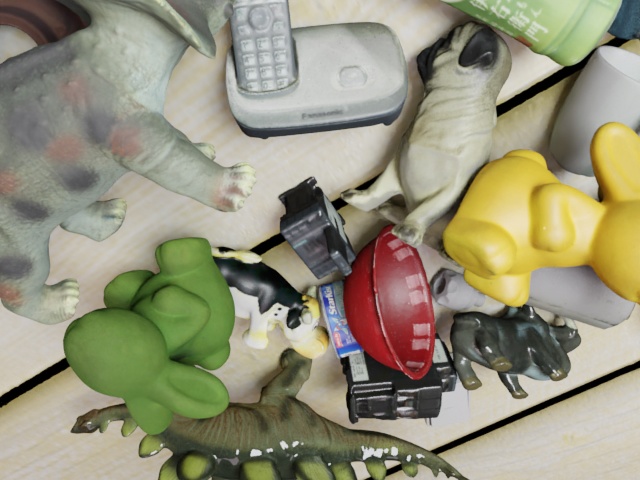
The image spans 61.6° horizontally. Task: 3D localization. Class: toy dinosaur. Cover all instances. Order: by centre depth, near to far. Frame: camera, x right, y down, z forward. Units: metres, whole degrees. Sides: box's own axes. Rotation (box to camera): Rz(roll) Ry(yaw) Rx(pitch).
[{"bbox_3d":[-0.190,-0.057,0.367,0.405,0.131,0.192,-35,128,12],"label":"toy dinosaur"},{"bbox_3d":[-0.056,0.236,0.637,0.472,0.199,0.104,2,128,-6],"label":"toy dinosaur"}]

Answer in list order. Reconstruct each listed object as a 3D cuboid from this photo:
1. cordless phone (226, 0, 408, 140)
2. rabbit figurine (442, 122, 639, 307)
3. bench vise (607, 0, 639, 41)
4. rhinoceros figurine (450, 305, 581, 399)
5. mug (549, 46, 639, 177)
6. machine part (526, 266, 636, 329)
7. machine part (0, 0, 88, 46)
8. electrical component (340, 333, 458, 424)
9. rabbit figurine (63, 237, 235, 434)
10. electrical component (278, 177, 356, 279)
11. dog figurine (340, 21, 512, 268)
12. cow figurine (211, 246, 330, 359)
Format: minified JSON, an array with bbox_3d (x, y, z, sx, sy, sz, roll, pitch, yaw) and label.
[{"bbox_3d":[-0.008,-0.180,0.433,0.147,0.089,0.184,-6,106,1],"label":"cordless phone"},{"bbox_3d":[0.213,-0.006,0.436,0.162,0.173,0.121,-51,136,-16],"label":"rabbit figurine"},{"bbox_3d":[0.305,-0.251,0.373,0.241,0.129,0.223,0,134,15],"label":"bench vise"},{"bbox_3d":[0.237,0.127,0.646,0.190,0.112,0.073,8,137,-25],"label":"rhinoceros figurine"},{"bbox_3d":[0.270,-0.105,0.497,0.081,0.110,0.107,2,137,-18],"label":"mug"},{"bbox_3d":[0.269,0.044,0.612,0.243,0.079,0.079,17,121,-17],"label":"machine part"},{"bbox_3d":[-0.244,-0.152,0.434,0.179,0.056,0.179,-3,124,-5],"label":"machine part"},{"bbox_3d":[0.093,0.155,0.647,0.134,0.115,0.058,-3,127,-2],"label":"electrical component"},{"bbox_3d":[-0.155,0.093,0.480,0.121,0.170,0.159,-22,93,19],"label":"rabbit figurine"},{"bbox_3d":[-0.001,-0.002,0.526,0.048,0.119,0.074,-29,125,13],"label":"electrical component"},{"bbox_3d":[0.134,-0.083,0.507,0.172,0.121,0.190,16,107,-57],"label":"dog figurine"},{"bbox_3d":[-0.057,0.065,0.589,0.167,0.068,0.098,21,113,-8],"label":"cow figurine"}]
